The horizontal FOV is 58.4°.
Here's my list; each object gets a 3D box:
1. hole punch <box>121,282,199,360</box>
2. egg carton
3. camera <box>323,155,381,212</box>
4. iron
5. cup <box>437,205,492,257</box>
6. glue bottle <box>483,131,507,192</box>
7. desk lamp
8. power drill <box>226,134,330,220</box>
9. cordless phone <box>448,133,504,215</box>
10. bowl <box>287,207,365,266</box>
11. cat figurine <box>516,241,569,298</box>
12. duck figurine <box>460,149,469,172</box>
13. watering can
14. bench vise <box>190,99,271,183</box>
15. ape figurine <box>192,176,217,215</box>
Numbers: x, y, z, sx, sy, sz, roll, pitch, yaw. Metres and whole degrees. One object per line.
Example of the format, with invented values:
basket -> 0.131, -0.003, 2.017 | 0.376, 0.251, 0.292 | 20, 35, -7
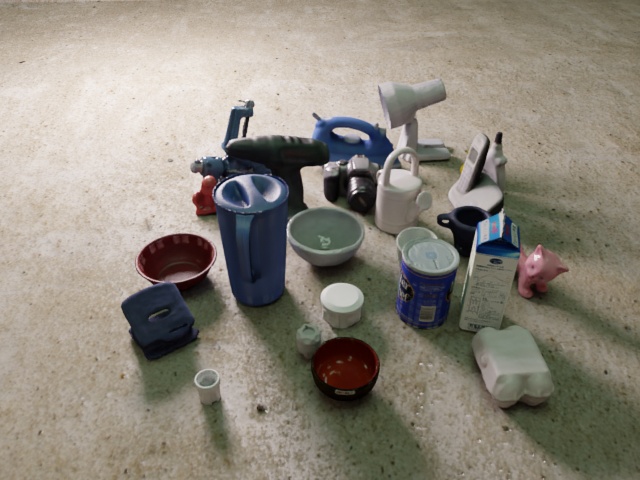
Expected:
hole punch -> -0.283, 0.141, 1.018 | 0.109, 0.091, 0.100 | -25, 45, -29
egg carton -> 0.318, 0.209, 0.960 | 0.107, 0.069, 0.150 | -3, 38, -5
camera -> 0.081, -0.136, 1.376 | 0.143, 0.101, 0.136 | -1, 38, -2
iron -> 0.091, -0.263, 1.507 | 0.258, 0.141, 0.118 | 6, 38, 6
cup -> 0.305, -0.014, 1.227 | 0.117, 0.095, 0.091 | 6, 38, 7
glue bottle -> 0.419, -0.182, 1.383 | 0.037, 0.173, 0.077 | -26, 45, -30
desk lamp -> 0.251, -0.326, 1.533 | 0.203, 0.214, 0.117 | -4, 38, -6
power drill -> -0.091, -0.145, 1.296 | 0.230, 0.208, 0.075 | -12, 39, -16
cordless phone -> 0.369, -0.140, 1.318 | 0.094, 0.185, 0.147 | -10, 39, -14
bowl -> 0.011, 0.004, 1.214 | 0.167, 0.075, 0.167 | 1, 38, 0
cat figurine -> 0.423, 0.047, 1.132 | 0.067, 0.118, 0.127 | -15, 40, -19
duck figurine -> 0.414, -0.197, 1.475 | 0.078, 0.086, 0.104 | -23, 43, -27
watering can -> 0.183, -0.114, 1.274 | 0.172, 0.194, 0.101 | 26, 44, 29
bench vise -> -0.206, -0.219, 1.380 | 0.121, 0.220, 0.208 | 26, 44, 29
ape figurine -> -0.258, -0.108, 1.340 | 0.077, 0.092, 0.076 | 22, 43, 26
